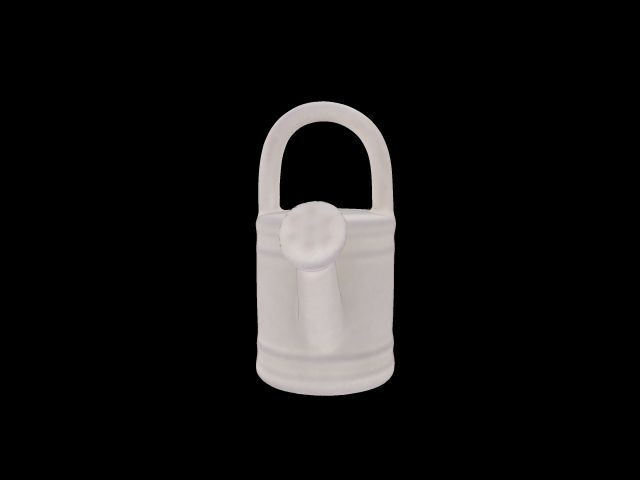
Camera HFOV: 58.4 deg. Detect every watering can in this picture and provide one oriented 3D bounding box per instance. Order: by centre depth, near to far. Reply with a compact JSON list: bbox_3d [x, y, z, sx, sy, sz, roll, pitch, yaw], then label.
[{"bbox_3d":[0.006,0.001,0.400,0.101,0.194,0.172,-2,8,-16],"label":"watering can"}]
